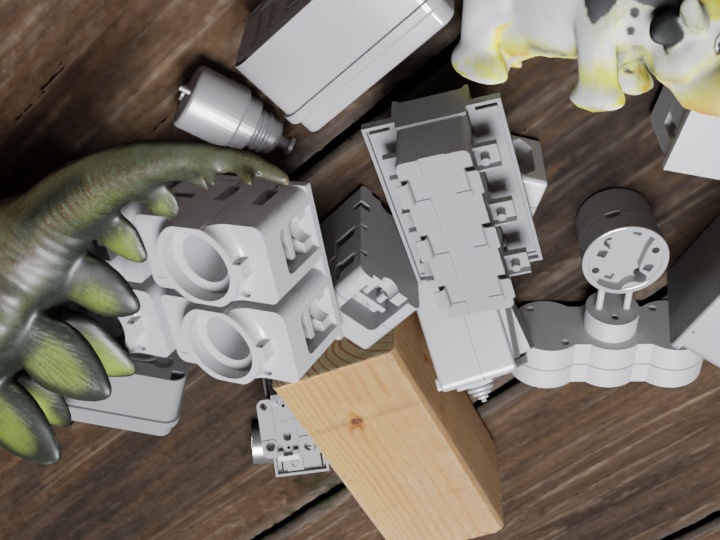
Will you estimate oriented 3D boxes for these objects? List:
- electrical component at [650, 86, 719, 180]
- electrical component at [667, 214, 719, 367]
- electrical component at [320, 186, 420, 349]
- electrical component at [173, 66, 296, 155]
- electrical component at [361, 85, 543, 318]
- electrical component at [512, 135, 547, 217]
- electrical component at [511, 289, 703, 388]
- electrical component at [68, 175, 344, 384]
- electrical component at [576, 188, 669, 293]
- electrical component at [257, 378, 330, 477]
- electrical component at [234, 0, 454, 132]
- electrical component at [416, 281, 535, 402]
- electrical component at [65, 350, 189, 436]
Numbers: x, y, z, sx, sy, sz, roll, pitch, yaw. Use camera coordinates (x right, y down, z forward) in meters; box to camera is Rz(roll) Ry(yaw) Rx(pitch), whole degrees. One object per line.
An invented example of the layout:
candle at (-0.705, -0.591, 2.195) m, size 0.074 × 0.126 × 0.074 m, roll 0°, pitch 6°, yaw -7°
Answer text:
electrical component at (0.247, -0.139, 0.598) m, size 0.105 × 0.060 × 0.186 m, roll 9°, pitch 129°, yaw -8°
electrical component at (0.247, 0.007, 0.697) m, size 0.048 × 0.099 × 0.099 m, roll 29°, pitch 125°, yaw -6°
electrical component at (0.000, 0.000, 0.696) m, size 0.050 × 0.089 × 0.056 m, roll 35°, pitch 122°, yaw -25°
electrical component at (-0.076, -0.092, 0.651) m, size 0.078 × 0.040 × 0.040 m, roll 25°, pitch 126°, yaw -19°
electrical component at (0.056, -0.035, 0.619) m, size 0.079 × 0.063 × 0.121 m, roll -11°, pitch 131°, yaw 13°
electrical component at (0.074, -0.046, 0.685) m, size 0.066 × 0.047 × 0.076 m, roll 12°, pitch 131°, yaw -8°
electrical component at (0.174, 0.039, 0.752) m, size 0.138 × 0.052 × 0.073 m, roll 0°, pitch 130°, yaw 1°
electrical component at (-0.113, 0.000, 0.654) m, size 0.186 × 0.060 × 0.105 m, roll 8°, pitch 125°, yaw 30°
electrical component at (0.170, -0.020, 0.706) m, size 0.055 × 0.047 × 0.055 m, roll 0°, pitch 130°, yaw 0°
electrical component at (-0.050, 0.113, 0.798) m, size 0.042 × 0.064 × 0.081 m, roll -9°, pitch 87°, yaw 6°
electrical component at (-0.007, -0.139, 0.588) m, size 0.113 × 0.078 × 0.057 m, roll -36°, pitch 118°, yaw 26°
electrical component at (0.077, 0.039, 0.718) m, size 0.061 × 0.062 × 0.096 m, roll -19°, pitch 84°, yaw 16°
electrical component at (-0.178, 0.065, 0.758) m, size 0.113 × 0.078 × 0.057 m, roll 12°, pitch 126°, yaw -10°
